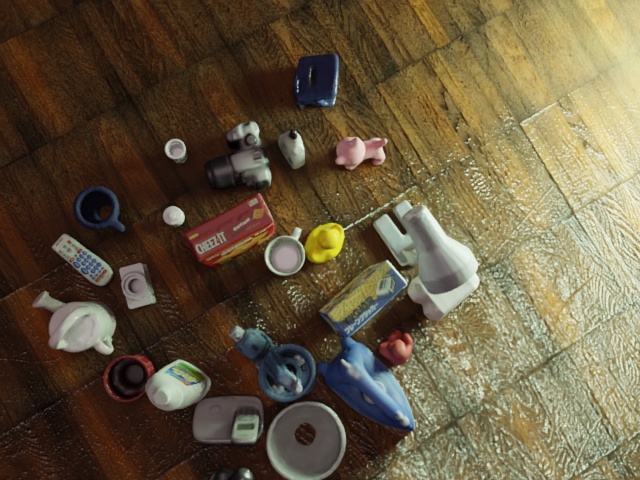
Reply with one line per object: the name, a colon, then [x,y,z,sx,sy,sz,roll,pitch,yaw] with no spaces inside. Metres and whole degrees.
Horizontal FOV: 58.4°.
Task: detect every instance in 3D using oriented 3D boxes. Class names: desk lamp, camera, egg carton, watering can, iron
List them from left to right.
watering can: [-0.492,0.171,1.143,0.173,0.194,0.101,17,83,-3]
camera: [-0.184,-0.174,1.248,0.137,0.100,0.143,-17,86,-6]
iron: [0.120,0.325,1.205,0.258,0.141,0.119,43,83,0]
desk lamp: [0.217,0.011,1.206,0.118,0.213,0.203,-36,88,-7]
egg carton: [0.273,0.102,1.275,0.150,0.069,0.107,-40,89,-7]

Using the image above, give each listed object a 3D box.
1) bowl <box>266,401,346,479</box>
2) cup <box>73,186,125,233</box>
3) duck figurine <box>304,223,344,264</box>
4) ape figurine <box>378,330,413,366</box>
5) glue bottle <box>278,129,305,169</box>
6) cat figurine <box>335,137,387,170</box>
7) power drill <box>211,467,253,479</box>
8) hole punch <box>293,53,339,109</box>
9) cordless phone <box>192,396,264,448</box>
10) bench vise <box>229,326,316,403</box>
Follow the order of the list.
bowl: [-0.031,0.423,1.217,0.167,0.074,0.167,0,85,-5]
cup: [-0.453,-0.054,1.217,0.118,0.095,0.092,39,83,0]
duck figurine: [0.012,0.004,1.254,0.077,0.086,0.104,45,83,1]
ape figurine: [0.168,0.237,1.242,0.078,0.092,0.076,-6,85,-5]
glue bottle: [-0.058,-0.206,1.224,0.037,0.173,0.078,-29,87,-6]
cat figurine: [0.088,-0.200,1.264,0.128,0.117,0.067,-14,86,-6]
power drill: [-0.199,0.527,1.126,0.075,0.208,0.230,31,83,-1]
hole punch: [-0.009,-0.357,1.284,0.101,0.091,0.109,3,84,-4]
cordless phone: [-0.187,0.376,1.153,0.147,0.185,0.094,-4,85,-5]
bench vise: [-0.100,0.259,1.154,0.207,0.219,0.121,20,83,-2]
